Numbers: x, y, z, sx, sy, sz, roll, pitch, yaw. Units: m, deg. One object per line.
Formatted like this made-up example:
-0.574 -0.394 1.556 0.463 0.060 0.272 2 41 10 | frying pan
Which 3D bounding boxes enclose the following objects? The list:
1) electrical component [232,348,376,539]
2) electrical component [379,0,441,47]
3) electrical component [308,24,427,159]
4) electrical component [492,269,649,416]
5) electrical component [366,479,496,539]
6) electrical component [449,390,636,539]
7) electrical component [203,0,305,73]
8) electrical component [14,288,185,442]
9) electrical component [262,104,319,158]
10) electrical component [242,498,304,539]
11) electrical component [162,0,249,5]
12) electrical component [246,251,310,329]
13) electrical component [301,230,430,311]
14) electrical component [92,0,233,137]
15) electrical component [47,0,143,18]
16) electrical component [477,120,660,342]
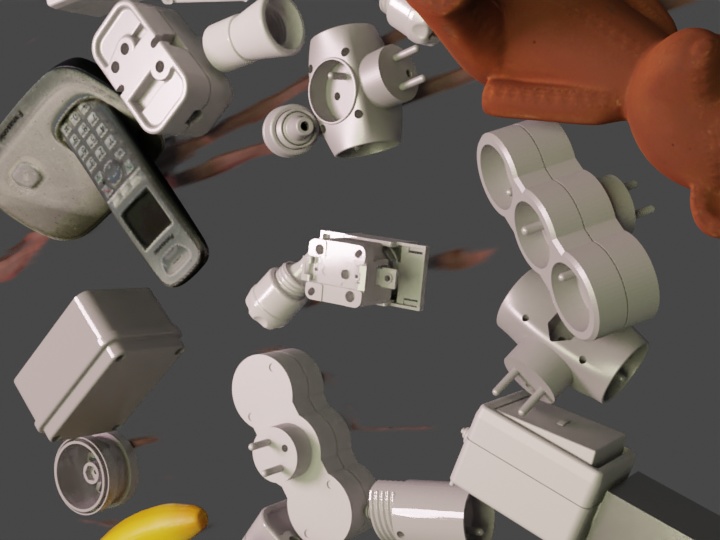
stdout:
-0.046 0.120 0.716 0.052 0.074 0.138 -36 74 30 | electrical component
0.029 -0.167 0.672 0.061 0.035 0.035 40 113 27 | electrical component
0.010 -0.118 0.678 0.079 0.044 0.077 -16 84 43 | electrical component
0.109 0.049 0.614 0.077 0.043 0.079 38 73 26 | electrical component
0.040 0.155 0.680 0.081 0.043 0.043 -4 91 33 | electrical component
0.102 0.108 0.625 0.096 0.062 0.061 28 108 29 | electrical component
-0.076 -0.160 0.738 0.065 0.044 0.044 -11 87 38 | electrical component
-0.195 0.071 0.808 0.113 0.078 0.057 -48 66 26 | electrical component
-0.043 -0.092 0.709 0.061 0.035 0.035 -169 78 -73 | electrical component
-0.039 0.211 0.729 0.095 0.054 0.059 43 114 24 | electrical component
-0.108 -0.225 0.734 0.096 0.061 0.061 8 53 35 | electrical component
-0.049 0.011 0.734 0.061 0.035 0.035 -46 69 24 | electrical component
0.000 0.000 0.684 0.081 0.064 0.042 9 97 33 | electrical component
-0.138 -0.142 0.767 0.053 0.059 0.095 -46 69 26 | electrical component
-0.187 -0.232 0.793 0.096 0.061 0.061 -10 88 33 | electrical component
0.128 -0.031 0.600 0.052 0.074 0.138 93 155 -57 | electrical component
